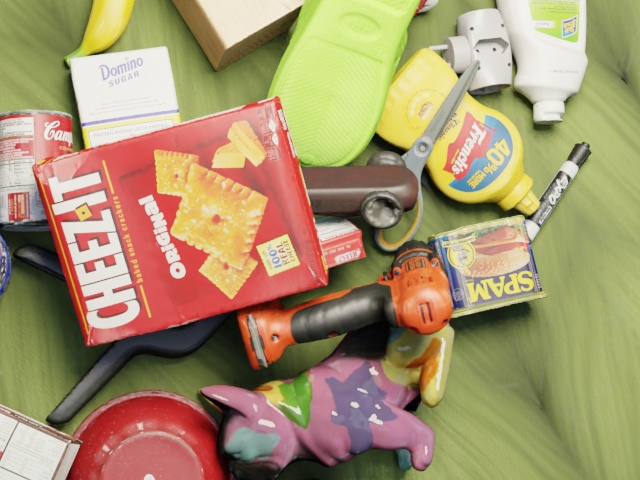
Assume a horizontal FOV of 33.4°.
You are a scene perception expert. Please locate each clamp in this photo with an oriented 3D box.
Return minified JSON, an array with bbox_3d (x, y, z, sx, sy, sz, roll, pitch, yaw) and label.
[{"bbox_3d":[-0.173,0.060,0.983,0.209,0.036,0.164,-18,87,-15],"label":"clamp"}]

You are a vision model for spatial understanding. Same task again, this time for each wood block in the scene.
[{"bbox_3d":[-0.110,-0.278,1.004,0.090,0.090,0.206,-32,92,-13],"label":"wood block"}]

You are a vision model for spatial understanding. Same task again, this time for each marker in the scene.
[{"bbox_3d":[0.240,-0.051,1.088,0.020,0.020,0.121,37,79,-6],"label":"marker"}]

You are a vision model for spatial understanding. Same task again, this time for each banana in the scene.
[{"bbox_3d":[-0.210,-0.264,1.009,0.069,0.037,0.198,-2,85,-12],"label":"banana"}]

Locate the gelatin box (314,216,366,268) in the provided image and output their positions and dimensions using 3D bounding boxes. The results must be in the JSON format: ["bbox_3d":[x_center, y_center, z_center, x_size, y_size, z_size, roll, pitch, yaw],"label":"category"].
[{"bbox_3d":[-0.007,0.001,0.997,0.073,0.089,0.030,-17,113,-13],"label":"gelatin box"}]

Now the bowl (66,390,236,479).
[{"bbox_3d":[-0.153,0.217,0.963,0.162,0.055,0.162,1,84,-11],"label":"bowl"}]

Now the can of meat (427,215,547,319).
[{"bbox_3d":[0.162,0.027,1.046,0.102,0.057,0.084,-11,84,-13],"label":"can of meat"}]

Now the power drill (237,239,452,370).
[{"bbox_3d":[0.024,0.052,0.962,0.187,0.184,0.057,-15,102,5],"label":"power drill"}]

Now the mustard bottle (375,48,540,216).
[{"bbox_3d":[0.141,-0.093,1.050,0.191,0.058,0.096,41,95,-6],"label":"mustard bottle"}]

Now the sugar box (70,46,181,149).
[{"bbox_3d":[-0.173,-0.086,0.995,0.093,0.048,0.176,-9,83,-13],"label":"sugar box"}]

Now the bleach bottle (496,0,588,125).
[{"bbox_3d":[0.219,-0.244,1.083,0.102,0.068,0.251,-1,87,-11],"label":"bleach bottle"}]

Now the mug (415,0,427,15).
[{"bbox_3d":[0.040,-0.256,1.010,0.117,0.093,0.082,-21,46,-16],"label":"mug"}]

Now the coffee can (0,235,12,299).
[{"bbox_3d":[-0.319,0.017,0.905,0.102,0.140,0.103,1,84,-12],"label":"coffee can"}]

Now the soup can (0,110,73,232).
[{"bbox_3d":[-0.257,-0.061,0.963,0.068,0.068,0.102,-2,85,-12],"label":"soup can"}]

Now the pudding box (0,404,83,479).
[{"bbox_3d":[-0.275,0.211,0.937,0.090,0.039,0.113,23,82,7],"label":"pudding box"}]

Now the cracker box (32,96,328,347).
[{"bbox_3d":[-0.115,-0.016,0.907,0.213,0.072,0.164,-15,98,3],"label":"cracker box"}]

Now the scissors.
[{"bbox_3d":[0.077,-0.087,1.020,0.096,0.016,0.202,17,108,3],"label":"scissors"}]
